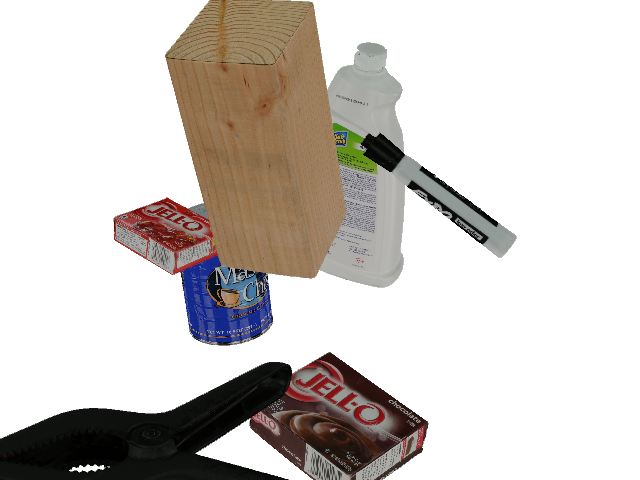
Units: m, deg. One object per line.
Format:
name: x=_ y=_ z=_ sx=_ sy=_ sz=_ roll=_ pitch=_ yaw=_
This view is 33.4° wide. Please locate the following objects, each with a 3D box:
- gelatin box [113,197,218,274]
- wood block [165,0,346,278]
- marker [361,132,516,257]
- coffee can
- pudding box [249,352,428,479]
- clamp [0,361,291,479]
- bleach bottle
gelatin box: x=-0.149 y=-0.007 z=1.055 sx=0.089 sy=0.030 sz=0.073 roll=28 pitch=34 yaw=31
wood block: x=-0.045 y=-0.079 z=0.855 sx=0.090 sy=0.206 sz=0.090 roll=7 pitch=43 yaw=20
marker: x=0.078 y=-0.032 z=0.714 sx=0.121 sy=0.020 sz=0.020 roll=37 pitch=0 yaw=1
coffee can: x=-0.113 y=0.037 z=1.250 sx=0.103 sy=0.140 sz=0.103 roll=-4 pitch=26 yaw=2
pudding box: x=0.013 y=0.145 z=0.840 sx=0.089 sy=0.039 sz=0.114 roll=-27 pitch=48 yaw=-37
clamp: x=-0.090 y=0.116 z=0.591 sx=0.209 sy=0.036 sz=0.164 roll=-1 pitch=22 yaw=-11
bleach bottle: x=0.047 y=-0.077 z=1.090 sx=0.103 sy=0.251 sz=0.068 roll=15 pitch=34 yaw=15
